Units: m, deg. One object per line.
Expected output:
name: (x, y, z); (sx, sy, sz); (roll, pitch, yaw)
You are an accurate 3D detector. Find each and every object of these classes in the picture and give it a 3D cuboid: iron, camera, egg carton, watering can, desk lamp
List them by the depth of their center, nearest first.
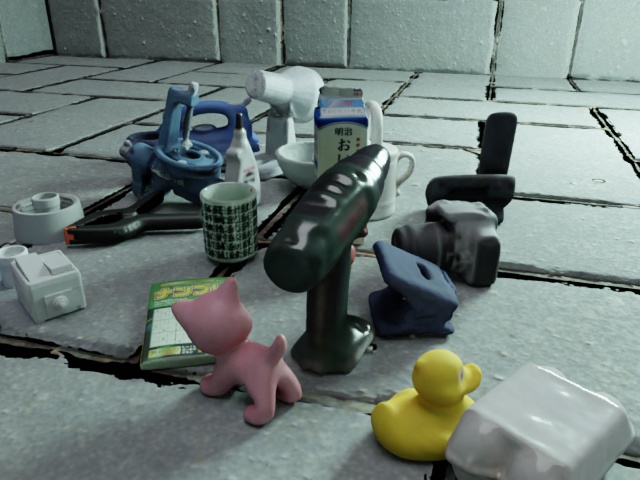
egg carton: (0.178, 0.163, 0.465); (0.151, 0.069, 0.107); (-21, 32, -39)
camera: (0.168, -0.007, 0.803); (0.137, 0.101, 0.143); (-4, 25, -9)
watering can: (0.077, -0.139, 0.982); (0.173, 0.194, 0.100); (-13, 28, -28)
desk lamp: (-0.087, -0.259, 1.222); (0.117, 0.214, 0.204); (17, 29, 32)
iron: (-0.266, -0.247, 1.281); (0.258, 0.141, 0.118); (-3, 24, -7)

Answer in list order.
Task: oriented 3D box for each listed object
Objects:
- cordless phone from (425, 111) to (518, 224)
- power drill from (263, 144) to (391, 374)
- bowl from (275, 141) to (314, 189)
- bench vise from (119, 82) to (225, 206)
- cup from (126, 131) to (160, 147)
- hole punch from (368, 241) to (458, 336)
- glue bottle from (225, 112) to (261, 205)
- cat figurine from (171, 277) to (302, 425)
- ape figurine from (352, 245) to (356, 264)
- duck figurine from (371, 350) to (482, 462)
cordless phone: (0.259, -0.127, 0.969); (0.147, 0.185, 0.094); (-2, 24, -5)
power drill: (0.019, 0.022, 0.605); (0.075, 0.208, 0.230); (11, 26, 22)
bowl: (-0.005, -0.142, 1.134); (0.167, 0.075, 0.167); (0, 24, 0)
bench vise: (-0.269, -0.168, 1.009); (0.207, 0.220, 0.121); (1, 24, 2)
cup: (-0.343, -0.160, 1.142); (0.091, 0.095, 0.118); (13, 27, 26)
hole punch: (0.111, 0.053, 0.682); (0.101, 0.091, 0.108); (-1, 24, -4)
glue bottle: (-0.137, -0.135, 0.995); (0.037, 0.173, 0.078); (11, 26, 23)
cat figurine: (-0.080, 0.096, 0.550); (0.127, 0.118, 0.067); (17, 29, 32)
ape figurine: (0.007, 0.003, 0.790); (0.076, 0.092, 0.077); (-20, 31, -37)
duck figurine: (0.096, 0.137, 0.501); (0.105, 0.086, 0.077); (-6, 25, -14)
